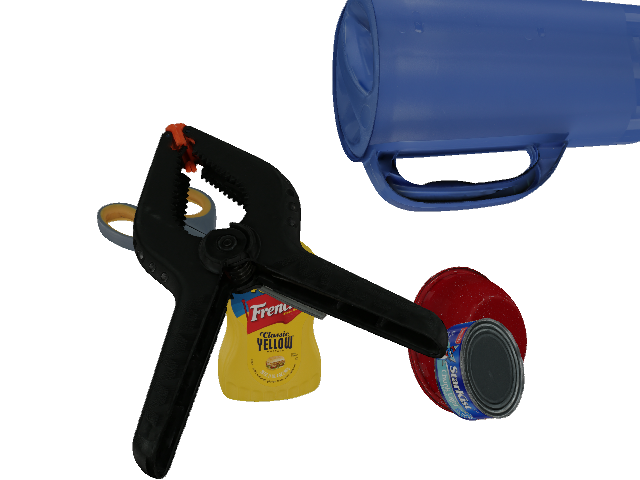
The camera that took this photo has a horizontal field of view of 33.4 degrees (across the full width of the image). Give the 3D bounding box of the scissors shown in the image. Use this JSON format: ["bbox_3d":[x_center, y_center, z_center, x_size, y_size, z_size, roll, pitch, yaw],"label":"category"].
[{"bbox_3d":[-0.067,0.002,0.770,0.202,0.016,0.096,17,35,21],"label":"scissors"}]

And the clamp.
[{"bbox_3d":[-0.035,0.012,0.574,0.164,0.210,0.036,-16,-37,-4],"label":"clamp"}]

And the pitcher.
[{"bbox_3d":[0.136,-0.116,0.809,0.242,0.149,0.145,-1,30,-13],"label":"pitcher"}]

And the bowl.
[{"bbox_3d":[0.171,0.107,1.148,0.161,0.162,0.055,0,-5,-37],"label":"bowl"}]

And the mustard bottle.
[{"bbox_3d":[-0.045,0.053,0.981,0.096,0.192,0.058,-3,23,-12],"label":"mustard bottle"}]

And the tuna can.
[{"bbox_3d":[0.137,0.112,0.919,0.085,0.086,0.034,0,-12,-45],"label":"tuna can"}]
